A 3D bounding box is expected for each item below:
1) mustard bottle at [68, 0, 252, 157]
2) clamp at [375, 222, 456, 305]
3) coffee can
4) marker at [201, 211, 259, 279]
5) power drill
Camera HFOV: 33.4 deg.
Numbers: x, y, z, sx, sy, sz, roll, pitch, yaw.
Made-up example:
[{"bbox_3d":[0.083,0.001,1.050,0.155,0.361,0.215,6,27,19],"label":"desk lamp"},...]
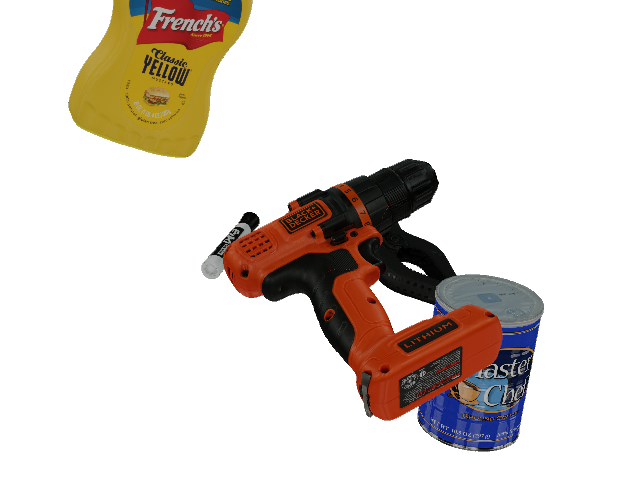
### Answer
[{"bbox_3d":[-0.101,-0.157,0.746,0.096,0.192,0.058,16,20,-26],"label":"mustard bottle"},{"bbox_3d":[0.071,0.012,1.243,0.164,0.036,0.210,-21,51,-38],"label":"clamp"},{"bbox_3d":[0.153,0.117,1.034,0.103,0.140,0.103,5,22,-2],"label":"coffee can"},{"bbox_3d":[-0.086,0.002,1.046,0.020,0.020,0.121,0,25,18],"label":"marker"},{"bbox_3d":[0.046,0.028,0.774,0.184,0.057,0.188,-28,49,-16],"label":"power drill"}]
